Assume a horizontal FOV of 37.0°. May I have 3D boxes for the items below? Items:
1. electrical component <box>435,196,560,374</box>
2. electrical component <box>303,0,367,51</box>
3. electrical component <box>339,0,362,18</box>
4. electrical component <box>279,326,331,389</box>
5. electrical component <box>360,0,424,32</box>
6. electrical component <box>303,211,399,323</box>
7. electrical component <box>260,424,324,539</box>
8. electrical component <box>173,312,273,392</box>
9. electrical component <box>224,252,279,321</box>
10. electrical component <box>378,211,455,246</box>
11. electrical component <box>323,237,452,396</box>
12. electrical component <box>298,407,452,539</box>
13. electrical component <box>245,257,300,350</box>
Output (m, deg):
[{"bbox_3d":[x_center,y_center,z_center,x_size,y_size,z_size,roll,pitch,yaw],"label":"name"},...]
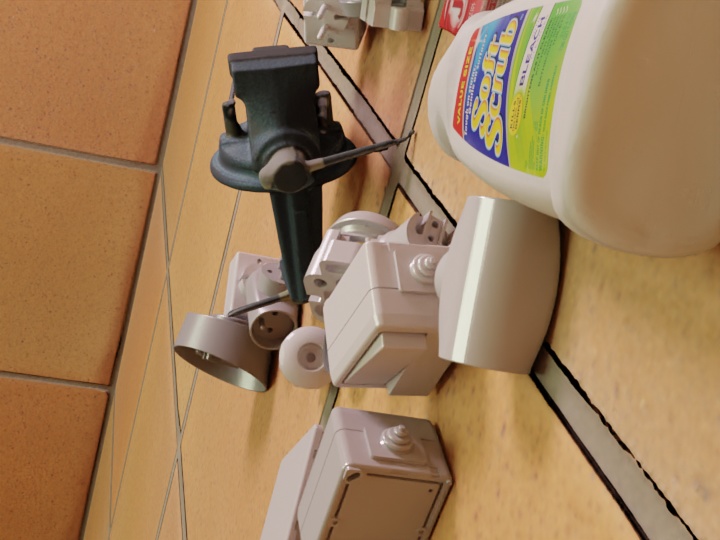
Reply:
[{"bbox_3d":[0.060,0.006,0.520,0.079,0.043,0.077,-169,90,-74],"label":"electrical component"},{"bbox_3d":[-0.024,-0.216,0.877,0.075,0.047,0.083,-72,-12,-45],"label":"electrical component"},{"bbox_3d":[0.007,-0.225,0.829,0.048,0.066,0.055,20,121,50],"label":"electrical component"},{"bbox_3d":[-0.042,0.071,0.837,0.062,0.048,0.048,135,143,-75],"label":"electrical component"},{"bbox_3d":[0.025,-0.204,0.774,0.066,0.048,0.055,-119,35,-66],"label":"electrical component"},{"bbox_3d":[0.000,0.000,0.692,0.078,0.058,0.057,78,-155,-47],"label":"electrical component"},{"bbox_3d":[-0.028,0.159,0.697,0.099,0.048,0.099,126,161,-58],"label":"electrical component"},{"bbox_3d":[-0.133,0.079,1.057,0.099,0.099,0.064,168,118,-73],"label":"electrical component"},{"bbox_3d":[-0.104,0.015,1.083,0.077,0.047,0.065,137,141,-64],"label":"electrical component"},{"bbox_3d":[0.033,-0.010,0.636,0.046,0.040,0.040,137,141,-57],"label":"electrical component"},{"bbox_3d":[0.024,0.026,0.592,0.096,0.062,0.061,123,145,-54],"label":"electrical component"},{"bbox_3d":[0.007,0.118,0.598,0.061,0.062,0.096,-107,31,-58],"label":"electrical component"},{"bbox_3d":[-0.078,0.020,0.991,0.077,0.044,0.079,-107,31,-59],"label":"electrical component"}]
